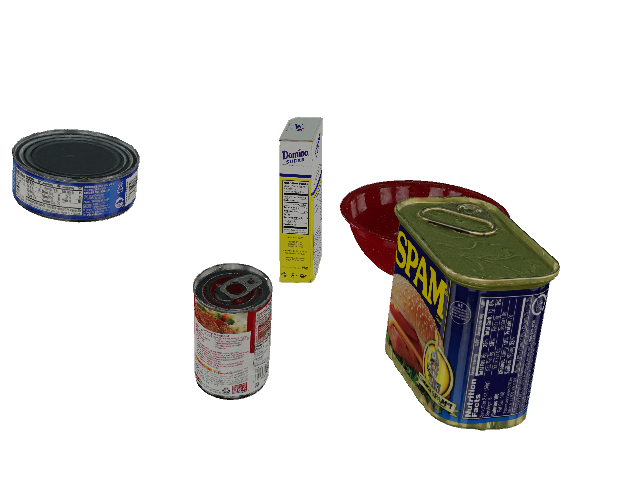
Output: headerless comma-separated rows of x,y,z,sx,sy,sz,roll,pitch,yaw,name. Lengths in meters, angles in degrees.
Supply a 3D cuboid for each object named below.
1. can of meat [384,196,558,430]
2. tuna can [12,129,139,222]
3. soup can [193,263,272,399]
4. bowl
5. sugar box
0.071,0.035,0.537,0.057,0.084,0.102,-3,24,-16,can of meat
-0.169,-0.045,0.738,0.086,0.034,0.086,7,26,-4,tuna can
-0.077,0.080,0.935,0.068,0.102,0.068,3,35,-2,soup can
0.098,-0.004,1.019,0.162,0.055,0.162,2,24,-1,bowl
-0.023,-0.048,1.245,0.048,0.176,0.093,1,22,7,sugar box
